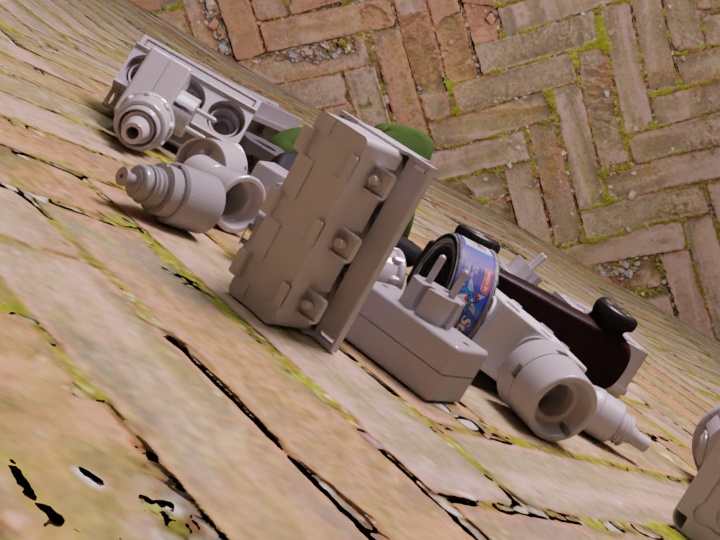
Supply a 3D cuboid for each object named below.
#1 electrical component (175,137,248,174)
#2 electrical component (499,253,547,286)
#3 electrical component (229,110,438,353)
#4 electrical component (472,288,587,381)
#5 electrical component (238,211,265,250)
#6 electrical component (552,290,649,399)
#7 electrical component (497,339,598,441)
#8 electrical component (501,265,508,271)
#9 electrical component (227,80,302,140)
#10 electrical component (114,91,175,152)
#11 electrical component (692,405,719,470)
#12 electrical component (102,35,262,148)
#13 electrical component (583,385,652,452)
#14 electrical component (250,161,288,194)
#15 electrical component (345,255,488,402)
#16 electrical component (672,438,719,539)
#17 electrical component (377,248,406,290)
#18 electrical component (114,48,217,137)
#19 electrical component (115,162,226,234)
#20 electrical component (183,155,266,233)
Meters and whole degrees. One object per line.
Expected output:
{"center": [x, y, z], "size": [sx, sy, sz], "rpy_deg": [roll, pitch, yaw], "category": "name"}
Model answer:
{"center": [-0.116, -0.084, 0.879], "size": [0.043, 0.043, 0.081], "rpy_deg": [32, 9, 10], "category": "electrical component"}
{"center": [0.165, 0.010, 1.122], "size": [0.047, 0.076, 0.083], "rpy_deg": [46, 8, -5], "category": "electrical component"}
{"center": [-0.020, -0.025, 0.622], "size": [0.079, 0.121, 0.063], "rpy_deg": [37, 14, 34], "category": "electrical component"}
{"center": [0.110, 0.053, 0.791], "size": [0.100, 0.048, 0.099], "rpy_deg": [38, 7, -17], "category": "electrical component"}
{"center": [-0.045, -0.011, 0.718], "size": [0.064, 0.042, 0.081], "rpy_deg": [28, 8, 6], "category": "electrical component"}
{"center": [0.215, 0.072, 1.029], "size": [0.078, 0.057, 0.113], "rpy_deg": [28, 9, -11], "category": "electrical component"}
{"center": [0.126, 0.082, 0.721], "size": [0.055, 0.055, 0.047], "rpy_deg": [26, 14, -26], "category": "electrical component"}
{"center": [0.114, 0.028, 1.008], "size": [0.099, 0.064, 0.099], "rpy_deg": [32, 22, -14], "category": "electrical component"}
{"center": [-0.129, -0.169, 1.227], "size": [0.079, 0.063, 0.121], "rpy_deg": [36, 11, 29], "category": "electrical component"}
{"center": [-0.176, -0.115, 0.861], "size": [0.048, 0.048, 0.062], "rpy_deg": [29, 16, -9], "category": "electrical component"}
{"center": [0.306, 0.147, 0.852], "size": [0.080, 0.080, 0.051], "rpy_deg": [31, 15, 7], "category": "electrical component"}
{"center": [-0.164, -0.148, 0.988], "size": [0.121, 0.078, 0.063], "rpy_deg": [29, -20, -8], "category": "electrical component"}
{"center": [0.188, 0.114, 0.798], "size": [0.061, 0.035, 0.035], "rpy_deg": [33, 9, 1], "category": "electrical component"}
{"center": [-0.064, -0.050, 0.846], "size": [0.066, 0.047, 0.077], "rpy_deg": [32, 9, 9], "category": "electrical component"}
{"center": [0.040, 0.028, 0.668], "size": [0.083, 0.075, 0.047], "rpy_deg": [36, 11, 29], "category": "electrical component"}
{"center": [0.264, 0.158, 0.664], "size": [0.057, 0.078, 0.113], "rpy_deg": [15, 18, -50], "category": "electrical component"}
{"center": [0.000, 0.000, 0.795], "size": [0.062, 0.048, 0.048], "rpy_deg": [18, 13, -21], "category": "electrical component"}
{"center": [-0.162, -0.139, 0.925], "size": [0.077, 0.065, 0.047], "rpy_deg": [30, -12, -7], "category": "electrical component"}
{"center": [-0.122, -0.049, 0.686], "size": [0.078, 0.040, 0.040], "rpy_deg": [18, 15, -49], "category": "electrical component"}
{"center": [-0.105, -0.059, 0.792], "size": [0.044, 0.044, 0.065], "rpy_deg": [20, 9, -48], "category": "electrical component"}
